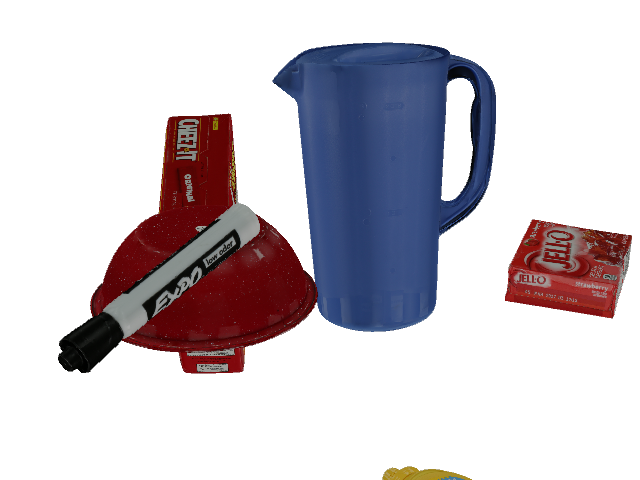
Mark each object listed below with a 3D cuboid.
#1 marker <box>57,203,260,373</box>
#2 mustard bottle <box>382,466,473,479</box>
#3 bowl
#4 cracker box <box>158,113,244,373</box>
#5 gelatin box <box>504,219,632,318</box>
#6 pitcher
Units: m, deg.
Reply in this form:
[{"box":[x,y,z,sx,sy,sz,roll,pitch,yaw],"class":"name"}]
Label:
[{"box":[-0.073,0.021,0.492,0.020,0.020,0.120,0,32,46],"class":"marker"},{"box":[0.117,0.246,0.914,0.096,0.058,0.192,-18,27,-29],"class":"mustard bottle"},{"box":[-0.082,0.017,0.751,0.162,0.055,0.162,0,24,0],"class":"bowl"},{"box":[-0.116,0.007,1.069,0.072,0.164,0.214,-3,-43,-2],"class":"cracker box"},{"box":[0.174,0.018,0.744,0.073,0.030,0.089,10,26,19],"class":"gelatin box"},{"box":[0.057,-0.050,0.932,0.149,0.243,0.144,13,24,40],"class":"pitcher"}]
